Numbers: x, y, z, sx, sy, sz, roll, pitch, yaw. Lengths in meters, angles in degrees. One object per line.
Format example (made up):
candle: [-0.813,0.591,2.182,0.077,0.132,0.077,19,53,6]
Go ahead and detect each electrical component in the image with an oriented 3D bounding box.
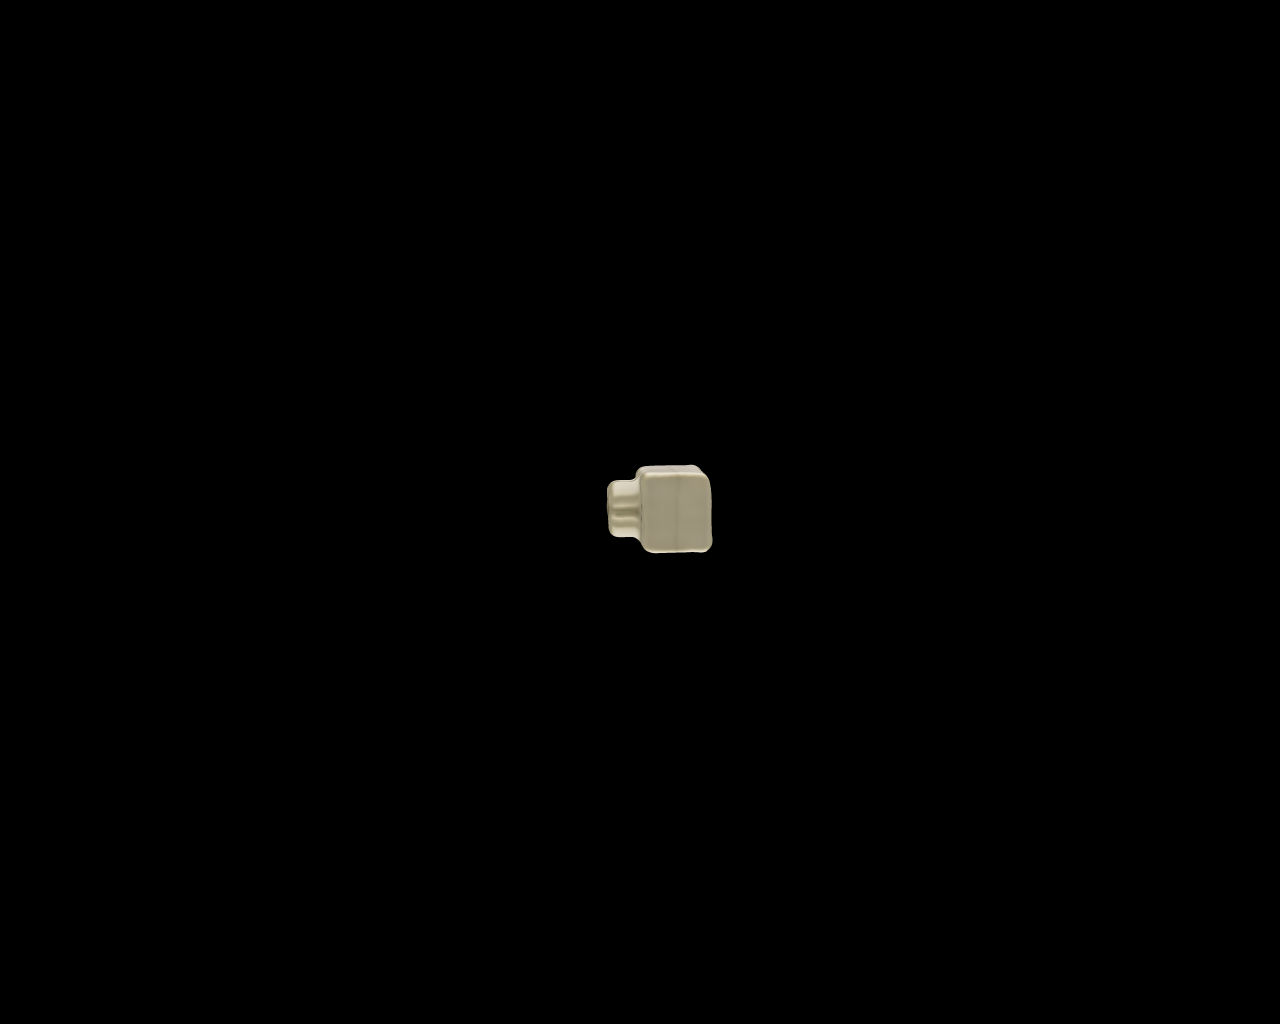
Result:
electrical component: [0.001,-0.003,0.650,0.077,0.047,0.066,0,7,-4]
